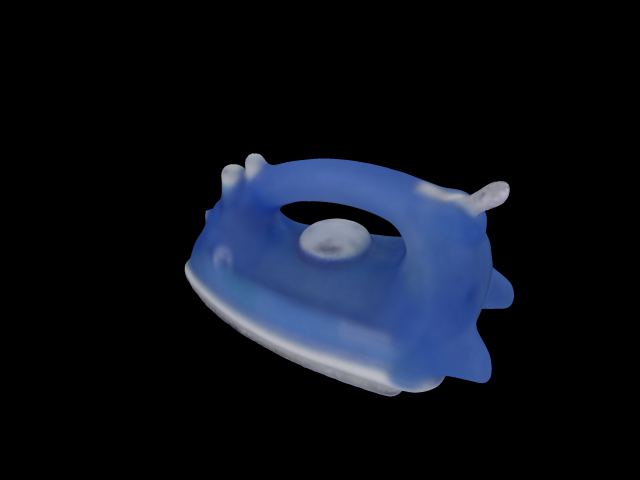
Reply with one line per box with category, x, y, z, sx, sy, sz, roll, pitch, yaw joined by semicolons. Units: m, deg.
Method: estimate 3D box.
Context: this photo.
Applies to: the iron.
iron;0.004;0.001;0.400;0.257;0.141;0.119;14;36;20
